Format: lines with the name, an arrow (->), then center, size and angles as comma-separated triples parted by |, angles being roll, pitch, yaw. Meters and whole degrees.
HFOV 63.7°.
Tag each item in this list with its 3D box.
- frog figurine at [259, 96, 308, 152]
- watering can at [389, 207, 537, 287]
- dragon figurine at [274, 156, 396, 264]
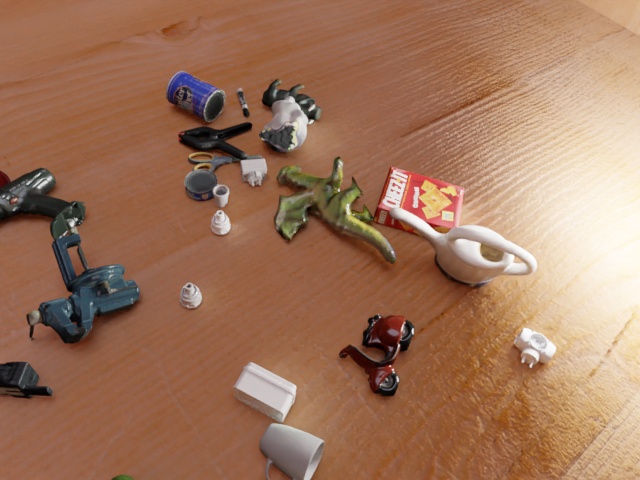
frog figurine -> -0.101, -0.332, 1.482 | 0.136, 0.121, 0.163 | -30, 34, 24
watering can -> 0.320, 0.017, 1.207 | 0.348, 0.220, 0.105 | 20, 71, 8
dragon figurine -> 0.004, -0.066, 1.318 | 0.243, 0.119, 0.419 | -23, 56, -4
